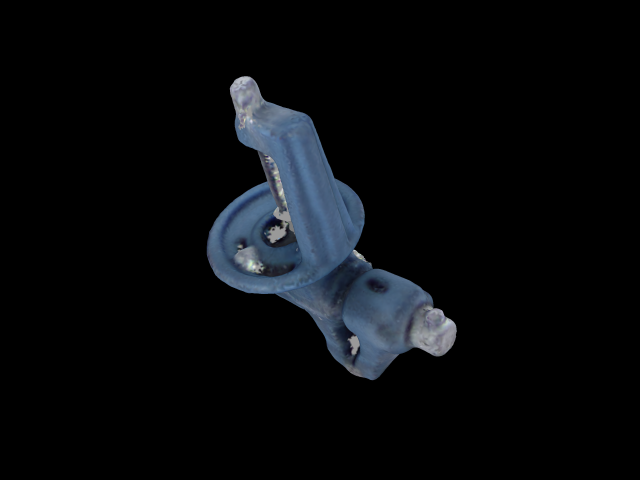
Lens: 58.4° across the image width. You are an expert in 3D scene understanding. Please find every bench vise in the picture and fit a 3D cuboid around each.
[{"bbox_3d":[0.008,-0.008,0.406,0.207,0.220,0.121,17,57,12],"label":"bench vise"}]
